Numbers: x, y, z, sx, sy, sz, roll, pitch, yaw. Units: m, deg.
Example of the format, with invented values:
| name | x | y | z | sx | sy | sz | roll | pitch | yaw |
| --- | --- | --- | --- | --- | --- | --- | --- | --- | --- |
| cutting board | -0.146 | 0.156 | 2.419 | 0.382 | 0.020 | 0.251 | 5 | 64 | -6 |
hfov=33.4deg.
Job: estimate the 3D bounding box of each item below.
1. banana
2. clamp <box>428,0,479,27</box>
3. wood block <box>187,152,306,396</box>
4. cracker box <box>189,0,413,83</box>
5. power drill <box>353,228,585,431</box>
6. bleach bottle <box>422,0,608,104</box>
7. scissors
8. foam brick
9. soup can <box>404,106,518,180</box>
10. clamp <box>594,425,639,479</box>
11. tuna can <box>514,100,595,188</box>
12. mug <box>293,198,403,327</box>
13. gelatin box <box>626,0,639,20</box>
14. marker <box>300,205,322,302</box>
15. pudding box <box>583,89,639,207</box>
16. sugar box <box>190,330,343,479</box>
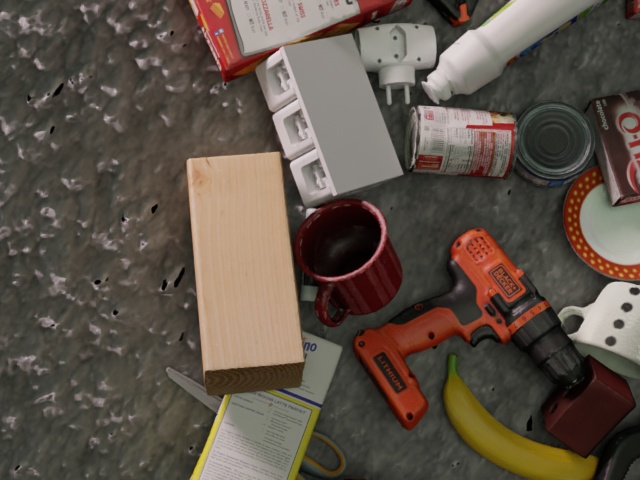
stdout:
| name | x | y | z | sx | sy | sz | roll | pitch | yaw |
| --- | --- | --- | --- | --- | --- | --- | --- | --- | --- |
| banana | 0.194 | 0.197 | 1.070 | 0.198 | 0.037 | 0.069 | 37 | 84 | -2 |
| clamp | 0.139 | -0.310 | 1.099 | 0.120 | 0.039 | 0.171 | -19 | 95 | -3 |
| wood block | -0.071 | 0.032 | 0.998 | 0.090 | 0.090 | 0.206 | -5 | 68 | -6 |
| cracker box | -0.030 | -0.275 | 1.063 | 0.213 | 0.072 | 0.164 | -24 | 90 | -8 |
| power drill | 0.141 | 0.104 | 1.045 | 0.187 | 0.057 | 0.184 | -33 | 71 | -9 |
| bleach bottle | 0.209 | -0.220 | 1.075 | 0.251 | 0.102 | 0.068 | -37 | 91 | -3 |
| scissors | -0.073 | 0.205 | 1.053 | 0.201 | 0.016 | 0.096 | 21 | 84 | -4 |
| foam brick | 0.264 | 0.164 | 1.056 | 0.051 | 0.053 | 0.078 | 33 | 110 | -8 |
| soup can | 0.140 | -0.098 | 1.069 | 0.102 | 0.068 | 0.068 | 4 | 86 | -5 |
| clamp | 0.345 | 0.205 | 1.076 | 0.209 | 0.036 | 0.164 | -28 | 87 | -16 |
| tuna can | 0.236 | -0.098 | 1.089 | 0.086 | 0.034 | 0.086 | 0 | 80 | 1 |
| mug | 0.027 | 0.030 | 1.024 | 0.093 | 0.081 | 0.117 | 8 | 61 | 27 |
| gelatin box | 0.369 | -0.269 | 1.123 | 0.089 | 0.030 | 0.073 | 3 | 86 | -5 |
| marker | -0.007 | 0.001 | 1.072 | 0.020 | 0.020 | 0.121 | 4 | 85 | -6 |
| pudding box | 0.330 | -0.096 | 1.092 | 0.090 | 0.039 | 0.113 | -11 | 72 | -7 |
| sugar box | -0.051 | 0.170 | 1.028 | 0.093 | 0.048 | 0.176 | 23 | 70 | -2 |
